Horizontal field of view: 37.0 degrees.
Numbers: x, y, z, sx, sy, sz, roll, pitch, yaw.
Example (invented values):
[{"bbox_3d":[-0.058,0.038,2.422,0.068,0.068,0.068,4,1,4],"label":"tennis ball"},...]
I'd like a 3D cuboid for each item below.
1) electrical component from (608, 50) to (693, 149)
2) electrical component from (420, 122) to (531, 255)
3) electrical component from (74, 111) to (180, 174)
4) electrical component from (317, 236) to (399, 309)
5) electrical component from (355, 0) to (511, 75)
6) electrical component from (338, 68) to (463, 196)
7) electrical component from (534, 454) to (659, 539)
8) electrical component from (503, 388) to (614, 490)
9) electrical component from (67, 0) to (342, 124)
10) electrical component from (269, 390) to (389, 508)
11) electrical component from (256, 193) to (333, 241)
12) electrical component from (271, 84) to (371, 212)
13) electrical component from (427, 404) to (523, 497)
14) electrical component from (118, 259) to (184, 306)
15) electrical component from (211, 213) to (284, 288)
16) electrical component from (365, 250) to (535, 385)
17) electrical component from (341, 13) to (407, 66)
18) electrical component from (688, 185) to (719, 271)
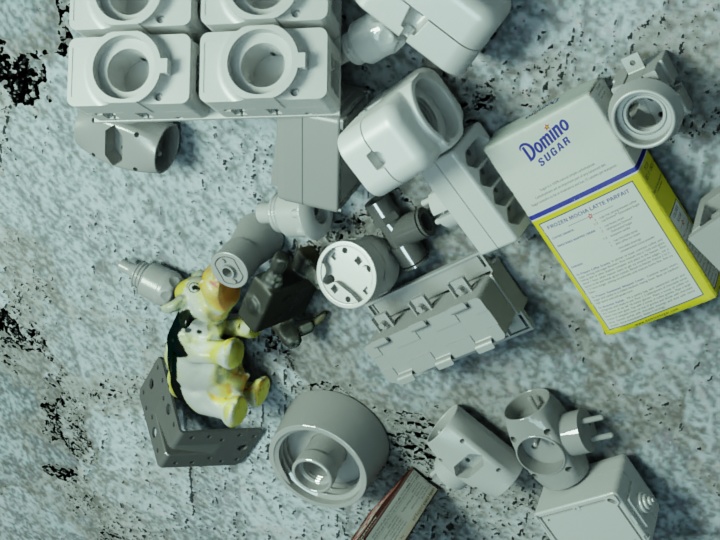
[{"bbox_3d":[0.193,-0.111,0.719,0.048,0.055,0.066,-21,110,33],"label":"electrical component"},{"bbox_3d":[0.078,-0.055,0.815,0.076,0.047,0.083,-24,109,46],"label":"electrical component"},{"bbox_3d":[-0.193,-0.127,0.894,0.077,0.043,0.079,19,126,12],"label":"electrical component"},{"bbox_3d":[0.000,0.000,0.877,0.055,0.047,0.055,6,103,28],"label":"electrical component"},{"bbox_3d":[0.052,-0.188,0.735,0.095,0.053,0.059,37,128,-1],"label":"electrical component"},{"bbox_3d":[0.034,-0.102,0.773,0.059,0.095,0.053,-29,106,36],"label":"electrical component"},{"bbox_3d":[0.207,0.199,0.909,0.096,0.061,0.061,-26,108,35],"label":"electrical component"},{"bbox_3d":[0.171,0.138,0.897,0.079,0.044,0.077,-19,111,33],"label":"electrical component"},{"bbox_3d":[-0.110,-0.165,0.764,0.186,0.060,0.105,0,85,10],"label":"electrical component"},{"bbox_3d":[-0.033,0.173,1.004,0.108,0.060,0.108,12,125,18],"label":"electrical component"},{"bbox_3d":[-0.057,-0.048,0.883,0.062,0.048,0.048,0,120,33],"label":"electrical component"},{"bbox_3d":[-0.031,-0.103,0.824,0.061,0.061,0.096,13,125,17],"label":"electrical component"},{"bbox_3d":[0.092,0.169,0.954,0.077,0.043,0.079,39,128,-2],"label":"electrical component"},{"bbox_3d":[-0.194,0.008,0.988,0.061,0.035,0.035,26,128,10],"label":"electrical component"},{"bbox_3d":[-0.098,-0.014,0.909,0.044,0.065,0.044,12,125,18],"label":"electrical component"},{"bbox_3d":[0.067,0.044,0.872,0.121,0.063,0.078,-26,107,35],"label":"electrical component"},{"bbox_3d":[0.003,-0.166,0.785,0.061,0.035,0.035,-23,109,37],"label":"electrical component"},{"bbox_3d":[0.307,-0.045,0.705,0.089,0.061,0.150,44,128,-6],"label":"electrical component"}]
